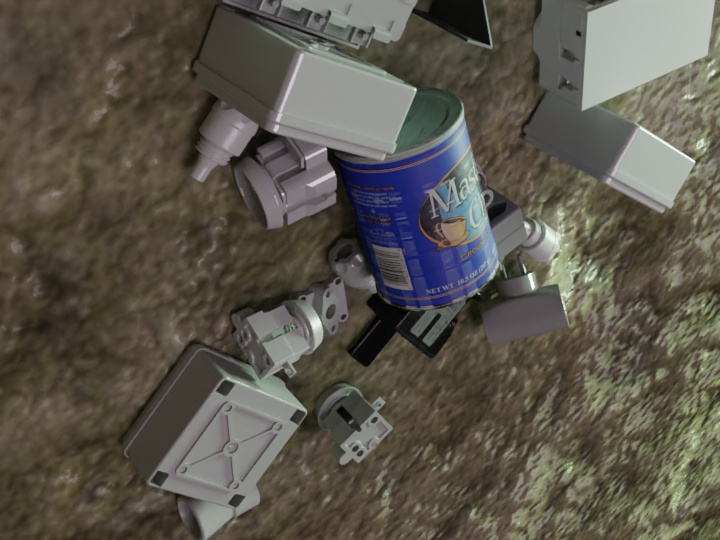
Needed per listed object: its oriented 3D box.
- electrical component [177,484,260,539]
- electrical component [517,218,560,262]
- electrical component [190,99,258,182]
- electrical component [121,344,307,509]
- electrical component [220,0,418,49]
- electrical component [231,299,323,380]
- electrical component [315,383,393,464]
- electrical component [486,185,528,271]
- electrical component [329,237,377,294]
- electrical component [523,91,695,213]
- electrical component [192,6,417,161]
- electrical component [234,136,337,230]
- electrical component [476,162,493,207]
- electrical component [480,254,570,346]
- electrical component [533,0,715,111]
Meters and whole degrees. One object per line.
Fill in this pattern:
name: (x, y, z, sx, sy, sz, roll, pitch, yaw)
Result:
electrical component: (-0.121, 0.202, 0.937, 0.065, 0.044, 0.044, -25, 132, -30)
electrical component: (0.159, -0.032, 1.005, 0.061, 0.035, 0.035, 32, 96, -44)
electrical component: (-0.098, -0.089, 0.753, 0.035, 0.035, 0.061, 25, 103, -46)
electrical component: (-0.118, 0.129, 0.875, 0.108, 0.056, 0.109, -54, 137, 5)
electrical component: (-0.023, -0.195, 0.718, 0.121, 0.063, 0.078, 9, 114, -43)
electrical component: (-0.064, 0.053, 0.868, 0.055, 0.066, 0.048, -26, 168, -33)
electrical component: (-0.009, 0.134, 0.969, 0.066, 0.055, 0.048, -45, 137, -5)
electrical component: (0.109, -0.030, 0.942, 0.047, 0.066, 0.076, -36, 136, -13)
electrical component: (0.000, 0.000, 0.897, 0.035, 0.035, 0.061, -45, 139, -5)
electrical component: (0.219, -0.106, 0.947, 0.109, 0.109, 0.056, 18, 104, -45)
electrical component: (-0.038, -0.126, 0.723, 0.109, 0.109, 0.056, 9, 110, -43)
electrical component: (-0.055, -0.065, 0.786, 0.057, 0.058, 0.078, -28, 158, -16)
electrical component: (0.085, -0.072, 0.895, 0.048, 0.062, 0.048, -21, 130, -27)
electrical component: (0.152, 0.025, 1.022, 0.077, 0.043, 0.079, -14, 94, 11)
electrical component: (0.225, -0.209, 0.912, 0.150, 0.062, 0.089, -25, 132, -24)
